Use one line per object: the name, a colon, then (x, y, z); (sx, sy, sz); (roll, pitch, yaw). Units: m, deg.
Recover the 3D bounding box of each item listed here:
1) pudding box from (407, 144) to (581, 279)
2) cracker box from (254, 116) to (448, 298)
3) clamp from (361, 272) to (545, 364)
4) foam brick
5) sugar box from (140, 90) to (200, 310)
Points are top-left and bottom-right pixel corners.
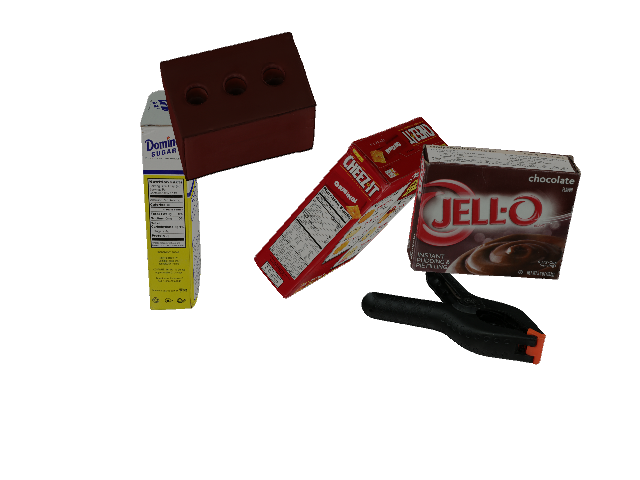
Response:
pudding box: (0.125, -0.021, 0.781); (0.113, 0.090, 0.039); (3, 31, -3)
cracker box: (0.037, -0.041, 1.255); (0.214, 0.072, 0.163); (-48, -12, 35)
clamp: (0.138, 0.067, 1.010); (0.172, 0.039, 0.120); (21, 34, 26)
foam brick: (-0.047, -0.076, 0.604); (0.078, 0.053, 0.051); (-16, -21, -8)
sugar box: (-0.132, -0.036, 0.944); (0.048, 0.176, 0.093); (-2, 26, -2)
